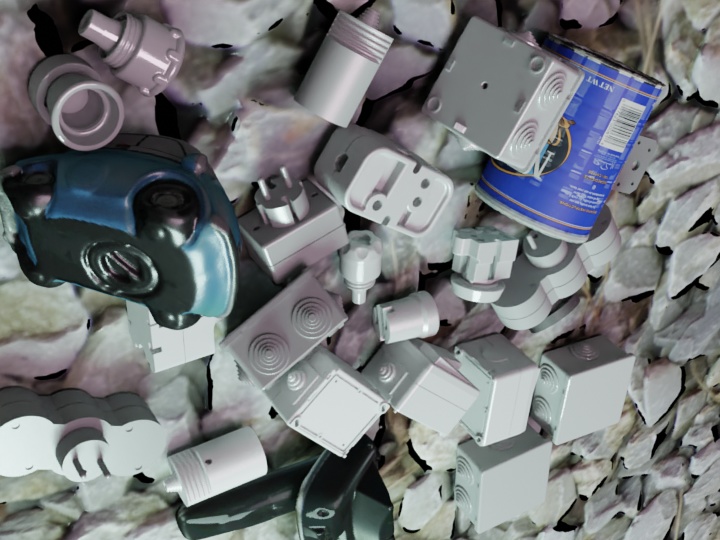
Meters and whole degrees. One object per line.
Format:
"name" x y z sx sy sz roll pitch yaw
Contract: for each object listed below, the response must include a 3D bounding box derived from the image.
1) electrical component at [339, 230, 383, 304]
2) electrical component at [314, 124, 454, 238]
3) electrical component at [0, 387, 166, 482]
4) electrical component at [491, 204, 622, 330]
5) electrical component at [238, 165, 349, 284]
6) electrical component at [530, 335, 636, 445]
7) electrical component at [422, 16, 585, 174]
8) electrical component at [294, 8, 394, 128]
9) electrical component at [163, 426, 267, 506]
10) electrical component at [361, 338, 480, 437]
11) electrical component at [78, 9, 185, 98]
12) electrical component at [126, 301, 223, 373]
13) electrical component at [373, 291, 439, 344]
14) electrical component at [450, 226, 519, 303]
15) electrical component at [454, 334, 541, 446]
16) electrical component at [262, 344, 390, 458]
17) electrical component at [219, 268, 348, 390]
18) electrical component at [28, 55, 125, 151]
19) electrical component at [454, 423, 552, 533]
"electrical component" 0.000 0.000 0.869 0.035 0.035 0.061 -17 129 -26
"electrical component" 0.016 -0.070 0.817 0.095 0.059 0.053 20 106 -42
"electrical component" -0.204 0.128 0.782 0.138 0.074 0.052 9 113 -39
"electrical component" 0.170 -0.015 0.968 0.138 0.052 0.073 -41 134 -6
"electrical component" -0.055 -0.043 0.793 0.066 0.047 0.076 -31 132 -15
"electrical component" 0.225 0.120 1.099 0.100 0.048 0.099 -13 125 -28
"electrical component" 0.105 -0.134 0.812 0.048 0.100 0.099 10 113 -53
"electrical component" -0.009 -0.147 0.759 0.043 0.043 0.081 17 107 -41
"electrical component" -0.122 0.163 0.884 0.081 0.043 0.043 -19 128 -24
"electrical component" 0.052 0.095 0.950 0.096 0.062 0.061 32 97 -44
"electrical component" -0.144 -0.140 0.669 0.062 0.048 0.048 25 103 -36
"electrical component" -0.134 0.019 0.775 0.056 0.050 0.089 -18 128 -26
"electrical component" 0.039 0.042 0.922 0.046 0.040 0.040 -12 125 -22
"electrical component" 0.105 -0.005 0.934 0.066 0.048 0.055 -6 114 -33
"electrical component" 0.126 0.117 1.017 0.061 0.062 0.096 -13 125 -28
"electrical component" -0.034 0.101 0.893 0.061 0.061 0.096 -49 134 2
"electrical component" -0.057 0.048 0.818 0.100 0.048 0.099 -40 178 -7
"electrical component" -0.175 -0.104 0.661 0.045 0.055 0.045 -18 128 -25
"electrical component" 0.144 0.208 1.100 0.100 0.048 0.099 -19 128 -25
